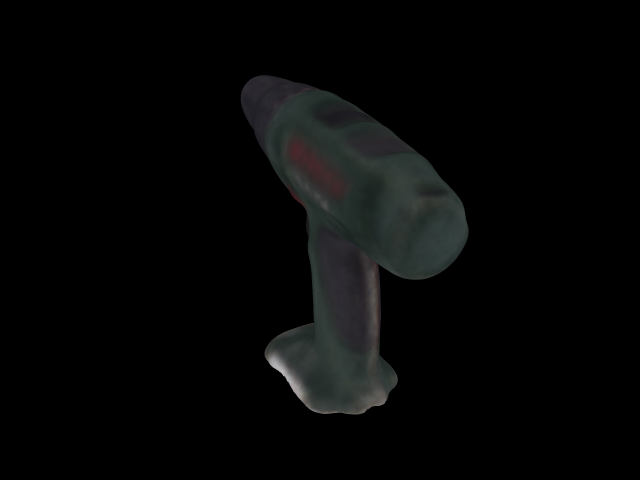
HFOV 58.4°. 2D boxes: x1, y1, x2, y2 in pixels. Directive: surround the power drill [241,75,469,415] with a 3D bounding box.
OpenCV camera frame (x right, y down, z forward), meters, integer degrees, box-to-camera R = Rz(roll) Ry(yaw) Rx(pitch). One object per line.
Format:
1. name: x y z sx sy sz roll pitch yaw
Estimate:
1. power drill: 0.004 0.001 0.400 0.076 0.208 0.228 -13 26 -29
